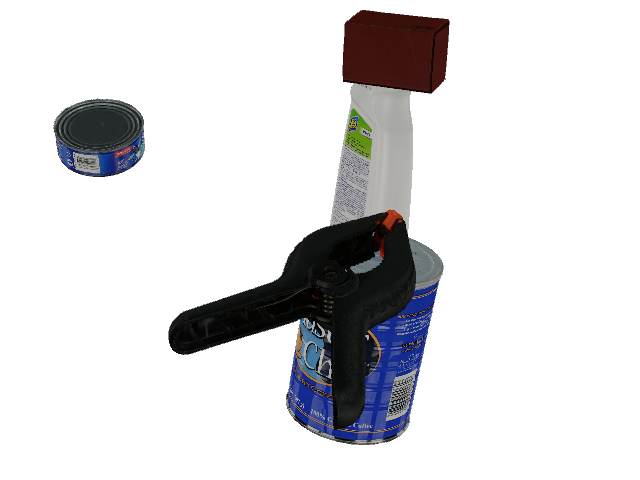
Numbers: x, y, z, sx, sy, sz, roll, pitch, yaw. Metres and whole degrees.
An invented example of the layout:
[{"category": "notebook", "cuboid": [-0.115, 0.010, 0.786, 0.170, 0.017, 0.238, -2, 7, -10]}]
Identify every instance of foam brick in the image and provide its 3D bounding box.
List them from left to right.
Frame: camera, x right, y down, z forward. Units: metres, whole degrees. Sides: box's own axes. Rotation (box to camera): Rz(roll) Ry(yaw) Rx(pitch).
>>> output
[{"category": "foam brick", "cuboid": [0.062, -0.156, 0.880, 0.078, 0.051, 0.053, 11, 26, 17]}]

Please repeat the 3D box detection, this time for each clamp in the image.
[{"category": "clamp", "cuboid": [0.011, 0.040, 0.617, 0.120, 0.039, 0.171, 33, 49, 26]}]

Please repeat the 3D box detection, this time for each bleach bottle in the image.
[{"category": "bleach bottle", "cuboid": [0.064, -0.088, 1.157, 0.067, 0.251, 0.103, -6, 24, -32]}]

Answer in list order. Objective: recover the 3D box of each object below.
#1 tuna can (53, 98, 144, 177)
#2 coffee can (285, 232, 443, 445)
[{"category": "tuna can", "cuboid": [-0.214, -0.100, 1.038, 0.086, 0.034, 0.086, 2, 42, -2]}, {"category": "coffee can", "cuboid": [0.033, 0.073, 0.839, 0.102, 0.140, 0.103, 8, 22, -4]}]
